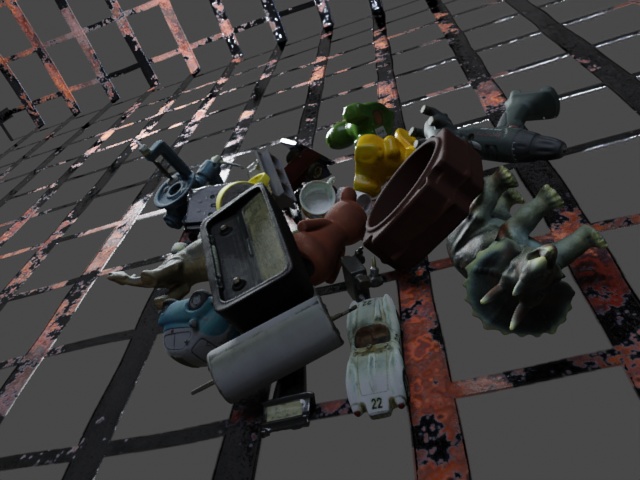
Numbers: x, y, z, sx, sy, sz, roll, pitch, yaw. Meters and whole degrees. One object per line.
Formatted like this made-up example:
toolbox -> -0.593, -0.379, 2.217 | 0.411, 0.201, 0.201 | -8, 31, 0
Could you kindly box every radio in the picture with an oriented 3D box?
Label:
radio -> -0.103, 0.024, 0.810 | 0.131, 0.073, 0.230 | -31, 39, 6

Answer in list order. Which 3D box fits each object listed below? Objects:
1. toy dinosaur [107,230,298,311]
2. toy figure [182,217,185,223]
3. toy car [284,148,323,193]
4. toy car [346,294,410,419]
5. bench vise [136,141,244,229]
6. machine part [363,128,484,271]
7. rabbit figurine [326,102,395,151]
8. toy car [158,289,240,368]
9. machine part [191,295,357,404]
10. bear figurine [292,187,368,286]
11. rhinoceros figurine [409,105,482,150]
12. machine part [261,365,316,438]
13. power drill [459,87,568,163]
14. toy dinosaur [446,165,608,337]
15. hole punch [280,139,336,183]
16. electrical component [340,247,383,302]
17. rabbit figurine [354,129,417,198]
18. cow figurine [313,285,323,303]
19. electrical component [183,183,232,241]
toy dinosaur -> -0.166, 0.028, 1.012 | 0.472, 0.104, 0.199 | -8, 28, 3
toy figure -> -0.247, -0.069, 1.256 | 0.154, 0.064, 0.058 | -32, 69, -7
toy car -> -0.076, -0.113, 1.148 | 0.202, 0.053, 0.089 | -47, 53, -10
toy car -> 0.074, 0.149, 0.713 | 0.074, 0.056, 0.202 | -14, 31, 13
bench vise -> -0.329, -0.154, 1.285 | 0.129, 0.240, 0.223 | 24, 69, 47
machine part -> 0.159, -0.065, 0.853 | 0.201, 0.087, 0.201 | -48, 11, 32
rabbit figurine -> 0.089, -0.281, 1.324 | 0.170, 0.121, 0.159 | -11, 25, 47
toy car -> -0.195, 0.147, 0.849 | 0.162, 0.109, 0.103 | -11, 49, 34
machine part -> -0.059, 0.144, 0.713 | 0.243, 0.079, 0.079 | -28, 31, -2
bear figurine -> 0.002, -0.003, 0.938 | 0.132, 0.120, 0.196 | -13, 24, 35
rhinoceros figurine -> 0.243, -0.193, 1.044 | 0.112, 0.073, 0.190 | 19, 28, -19
machine part -> -0.041, 0.199, 0.729 | 0.084, 0.039, 0.139 | -23, 32, 15
power drill -> 0.405, -0.221, 1.069 | 0.232, 0.085, 0.207 | 8, 49, 44
toy dinosaur -> 0.248, 0.005, 0.771 | 0.192, 0.131, 0.405 | -44, 18, 4
hole punch -> -0.041, -0.173, 1.261 | 0.142, 0.115, 0.092 | 23, 94, 59
electrical component -> 0.065, 0.056, 0.842 | 0.045, 0.078, 0.102 | -19, 20, -9
rabbit figurine -> 0.162, -0.160, 1.114 | 0.173, 0.121, 0.162 | 5, 28, 15
cow figurine -> -0.068, 0.117, 0.814 | 0.068, 0.098, 0.167 | 9, 42, 33
electrical component -> -0.226, -0.063, 1.181 | 0.134, 0.058, 0.115 | -6, 61, 5
